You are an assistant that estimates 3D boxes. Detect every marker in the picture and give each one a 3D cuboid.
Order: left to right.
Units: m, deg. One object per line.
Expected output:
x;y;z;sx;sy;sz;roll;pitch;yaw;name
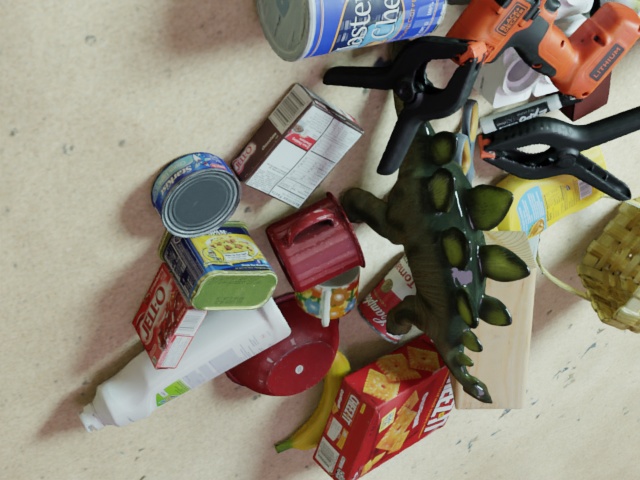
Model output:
0.239;-0.147;1.199;0.121;0.020;0.020;-17;147;22;marker

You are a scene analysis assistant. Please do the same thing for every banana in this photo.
0.006;0.221;1.425;0.069;0.037;0.198;-2;130;-38;banana

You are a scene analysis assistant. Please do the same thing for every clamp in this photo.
0.090;-0.133;1.021;0.039;0.172;0.120;-43;110;-46;clamp
0.291;-0.110;1.232;0.210;0.036;0.165;6;143;-8;clamp

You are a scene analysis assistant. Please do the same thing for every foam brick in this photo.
0.296;-0.187;1.220;0.053;0.051;0.078;-26;141;-15;foam brick

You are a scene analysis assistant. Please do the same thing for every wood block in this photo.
0.208;0.100;1.309;0.090;0.091;0.206;-1;120;2;wood block

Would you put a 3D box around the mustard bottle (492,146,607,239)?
0.264;-0.049;1.328;0.191;0.058;0.096;-29;135;-9;mustard bottle

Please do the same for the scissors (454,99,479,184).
0.174;-0.099;1.236;0.201;0.016;0.096;35;67;-73;scissors

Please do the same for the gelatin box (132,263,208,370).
-0.161;0.082;1.130;0.030;0.073;0.089;7;126;-40;gelatin box

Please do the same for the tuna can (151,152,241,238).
-0.124;-0.045;1.062;0.086;0.034;0.086;-21;139;-19;tuna can

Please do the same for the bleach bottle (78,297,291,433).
-0.157;0.136;1.191;0.250;0.068;0.102;-31;156;-4;bleach bottle

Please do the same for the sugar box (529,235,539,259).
0.251;0.077;1.419;0.048;0.093;0.176;15;134;6;sugar box

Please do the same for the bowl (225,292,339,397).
-0.035;0.139;1.298;0.162;0.055;0.162;-20;138;-19;bowl

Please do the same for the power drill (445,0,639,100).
0.230;-0.224;1.029;0.187;0.057;0.185;18;123;-40;power drill

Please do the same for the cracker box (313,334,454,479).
0.104;0.222;1.437;0.213;0.072;0.164;-21;142;-40;cracker box

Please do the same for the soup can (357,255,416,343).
0.104;0.069;1.321;0.102;0.069;0.068;-48;140;13;soup can

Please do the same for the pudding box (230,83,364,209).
-0.023;-0.093;1.086;0.114;0.039;0.089;-47;141;16;pudding box

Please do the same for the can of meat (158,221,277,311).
-0.104;0.027;1.109;0.101;0.084;0.057;1;129;-38;can of meat

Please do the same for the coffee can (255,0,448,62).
0.027;-0.220;0.943;0.140;0.103;0.103;-15;137;-25;coffee can

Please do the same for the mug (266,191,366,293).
-0.008;0.001;1.147;0.081;0.093;0.117;-26;160;-6;mug
